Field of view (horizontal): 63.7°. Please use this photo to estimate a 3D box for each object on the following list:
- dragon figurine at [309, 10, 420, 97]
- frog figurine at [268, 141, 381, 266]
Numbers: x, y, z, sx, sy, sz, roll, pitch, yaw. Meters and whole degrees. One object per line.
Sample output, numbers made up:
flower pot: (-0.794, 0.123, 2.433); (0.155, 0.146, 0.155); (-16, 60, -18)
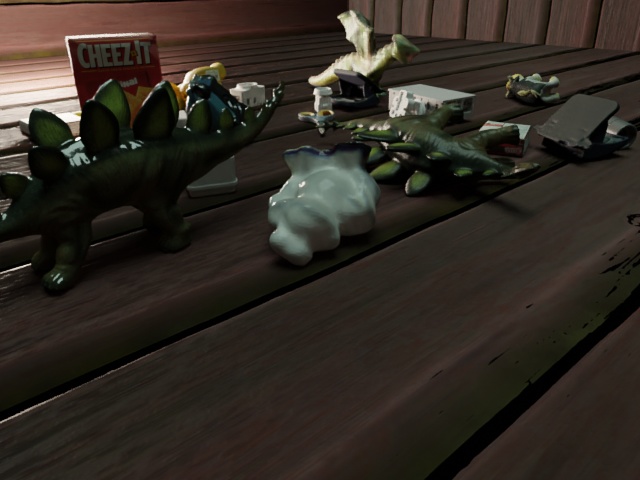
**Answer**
dragon figurine: (0.101, -0.527, 1.465); (0.413, 0.238, 0.124); (23, 39, 37)
frog figurine: (0.002, -0.032, 0.635); (0.137, 0.120, 0.163); (9, 62, 3)
